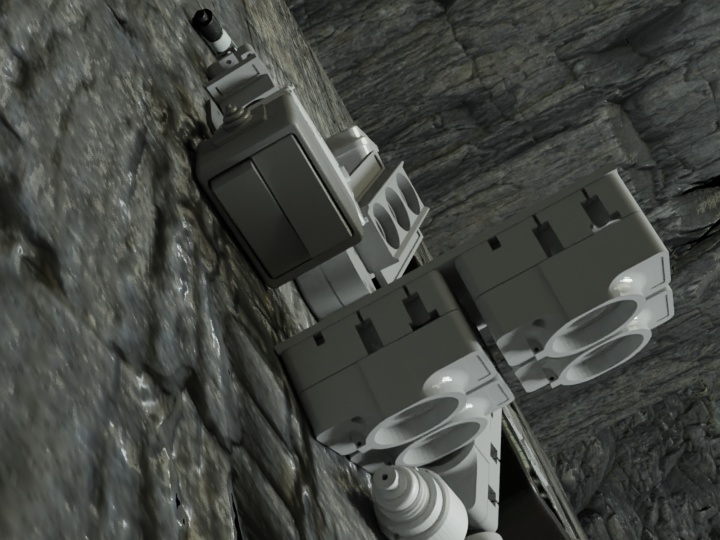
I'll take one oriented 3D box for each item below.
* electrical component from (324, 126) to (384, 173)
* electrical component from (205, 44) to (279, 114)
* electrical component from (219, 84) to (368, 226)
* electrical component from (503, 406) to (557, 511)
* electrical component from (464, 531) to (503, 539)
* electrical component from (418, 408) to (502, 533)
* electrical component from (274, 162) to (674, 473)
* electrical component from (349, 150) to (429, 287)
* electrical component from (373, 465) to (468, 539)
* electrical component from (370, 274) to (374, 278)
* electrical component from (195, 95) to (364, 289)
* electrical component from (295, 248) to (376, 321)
[{"bbox_3d":[-0.018,-0.077,0.906,0.057,0.078,0.113,65,6,0],"label":"electrical component"},{"bbox_3d":[-0.080,-0.128,0.790,0.081,0.042,0.063,55,7,-51],"label":"electrical component"},{"bbox_3d":[-0.042,-0.053,0.664,0.096,0.061,0.061,57,7,-37],"label":"electrical component"},{"bbox_3d":[0.141,0.193,1.080,0.105,0.060,0.186,61,6,0],"label":"electrical component"},{"bbox_3d":[0.081,0.199,0.613,0.079,0.044,0.077,55,9,-52],"label":"electrical component"},{"bbox_3d":[0.051,0.103,0.628,0.055,0.050,0.089,54,36,-53],"label":"electrical component"},{"bbox_3d":[0.066,0.035,0.554,0.060,0.186,0.105,64,6,26],"label":"electrical component"},{"bbox_3d":[0.003,-0.032,0.786,0.078,0.063,0.121,60,21,-11],"label":"electrical component"},{"bbox_3d":[0.026,0.118,0.541,0.078,0.040,0.040,54,9,-50],"label":"electrical component"},{"bbox_3d":[0.000,0.000,0.871,0.048,0.048,0.062,56,14,-41],"label":"electrical component"},{"bbox_3d":[-0.047,-0.047,0.587,0.096,0.062,0.061,59,6,-24],"label":"electrical component"},{"bbox_3d":[0.020,0.036,0.704,0.138,0.074,0.052,61,7,-2],"label":"electrical component"}]
